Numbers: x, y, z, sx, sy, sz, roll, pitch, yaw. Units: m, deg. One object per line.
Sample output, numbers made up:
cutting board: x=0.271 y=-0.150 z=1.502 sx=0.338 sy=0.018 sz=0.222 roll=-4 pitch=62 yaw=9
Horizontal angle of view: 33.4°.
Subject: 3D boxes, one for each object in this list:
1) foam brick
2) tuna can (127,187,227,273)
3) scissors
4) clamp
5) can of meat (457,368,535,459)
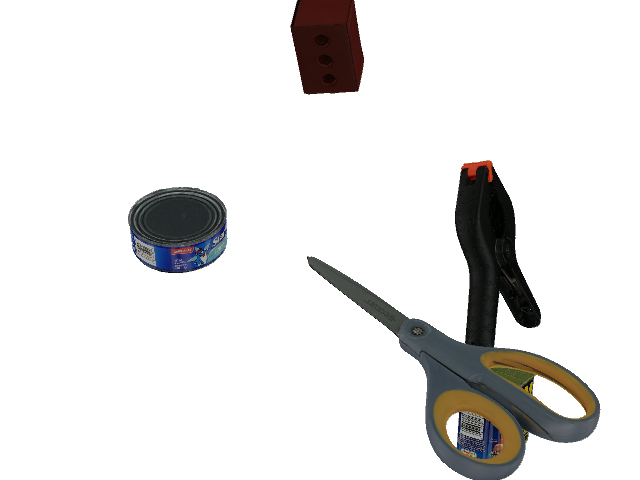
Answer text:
foam brick: x=0.007 y=-0.178 z=0.965 sx=0.053 sy=0.051 sz=0.078 roll=-2 pitch=-43 yaw=12
tuna can: x=-0.125 y=-0.009 z=0.939 sx=0.086 sy=0.034 sz=0.086 roll=0 pitch=38 yaw=0
scissors: x=0.048 y=0.066 z=0.574 sx=0.202 sy=0.016 sz=0.096 roll=22 pitch=43 yaw=29
clamp: x=0.147 y=0.019 z=0.940 sx=0.039 sy=0.171 sz=0.120 roll=-11 pitch=14 yaw=31
can of meat: x=0.183 y=0.180 z=1.116 sx=0.058 sy=0.084 sz=0.101 roll=12 pitch=19 yaw=32
